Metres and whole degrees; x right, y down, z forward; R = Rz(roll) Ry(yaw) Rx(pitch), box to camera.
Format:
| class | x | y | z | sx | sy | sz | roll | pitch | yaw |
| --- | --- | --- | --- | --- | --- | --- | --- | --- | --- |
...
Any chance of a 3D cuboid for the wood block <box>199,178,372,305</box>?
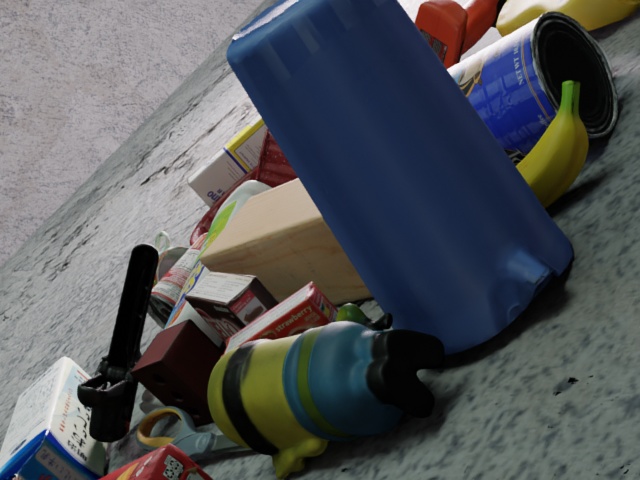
| class | x | y | z | sx | sy | sz | roll | pitch | yaw |
| --- | --- | --- | --- | --- | --- | --- | --- | --- | --- |
| wood block | -0.006 | 0.001 | 0.946 | 0.207 | 0.090 | 0.090 | -17 | 29 | 54 |

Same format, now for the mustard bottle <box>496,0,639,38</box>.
| class | x | y | z | sx | sy | sz | roll | pitch | yaw |
| --- | --- | --- | --- | --- | --- | --- | --- | --- | --- |
| mustard bottle | 0.251 | -0.232 | 1.009 | 0.096 | 0.058 | 0.192 | -43 | 16 | -15 |

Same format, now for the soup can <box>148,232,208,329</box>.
| class | x | y | z | sx | sy | sz | roll | pitch | yaw |
| --- | --- | --- | --- | --- | --- | --- | --- | --- | --- |
| soup can | -0.133 | 0.049 | 1.151 | 0.102 | 0.068 | 0.069 | -51 | 18 | -29 |

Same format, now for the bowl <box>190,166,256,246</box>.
| class | x | y | z | sx | sy | sz | roll | pitch | yaw |
| --- | --- | --- | --- | --- | --- | --- | --- | --- | --- |
| bowl | -0.076 | -0.032 | 1.247 | 0.162 | 0.055 | 0.162 | -38 | 17 | 13 |

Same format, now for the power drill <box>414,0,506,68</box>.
| class | x | y | z | sx | sy | sz | roll | pitch | yaw |
| --- | --- | --- | --- | --- | --- | --- | --- | --- | --- |
| power drill | 0.173 | -0.258 | 1.106 | 0.187 | 0.057 | 0.184 | -43 | -22 | -27 |

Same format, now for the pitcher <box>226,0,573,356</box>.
| class | x | y | z | sx | sy | sz | roll | pitch | yaw |
| --- | --- | --- | --- | --- | --- | --- | --- | --- | --- |
| pitcher | 0.043 | -0.053 | 0.700 | 0.149 | 0.242 | 0.145 | -27 | 18 | 26 |

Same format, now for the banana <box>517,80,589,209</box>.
| class | x | y | z | sx | sy | sz | roll | pitch | yaw |
| --- | --- | --- | --- | --- | --- | --- | --- | --- | --- |
| banana | 0.131 | -0.040 | 0.795 | 0.198 | 0.037 | 0.069 | -34 | 59 | 43 |

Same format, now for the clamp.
| class | x | y | z | sx | sy | sz | roll | pitch | yaw |
| --- | --- | --- | --- | --- | --- | --- | --- | --- | --- |
| clamp | -0.184 | 0.127 | 0.952 | 0.164 | 0.036 | 0.210 | -75 | 0 | -47 |

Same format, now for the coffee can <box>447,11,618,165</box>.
| class | x | y | z | sx | sy | sz | roll | pitch | yaw |
| --- | --- | --- | --- | --- | --- | --- | --- | --- | --- |
| coffee can | 0.146 | -0.103 | 0.842 | 0.141 | 0.102 | 0.102 | -25 | 23 | 44 |

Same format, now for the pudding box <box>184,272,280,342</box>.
| class | x | y | z | sx | sy | sz | roll | pitch | yaw |
| --- | --- | --- | --- | --- | --- | --- | --- | --- | --- |
| pudding box | -0.057 | 0.071 | 0.886 | 0.039 | 0.090 | 0.114 | -47 | 17 | -19 |

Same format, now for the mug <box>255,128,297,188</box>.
| class | x | y | z | sx | sy | sz | roll | pitch | yaw |
| --- | --- | --- | --- | --- | --- | --- | --- | --- | --- |
| mug | -0.020 | -0.086 | 1.130 | 0.093 | 0.081 | 0.117 | 101 | -179 | -84 |

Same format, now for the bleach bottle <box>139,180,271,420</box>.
| class | x | y | z | sx | sy | sz | roll | pitch | yaw |
| --- | --- | --- | --- | --- | --- | --- | --- | --- | --- |
| bleach bottle | -0.107 | 0.061 | 1.041 | 0.103 | 0.068 | 0.250 | -40 | 20 | 50 |

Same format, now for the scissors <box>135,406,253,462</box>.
| class | x | y | z | sx | sy | sz | roll | pitch | yaw |
| --- | --- | --- | --- | --- | --- | --- | --- | --- | --- |
| scissors | -0.101 | 0.178 | 0.839 | 0.202 | 0.016 | 0.096 | 4 | 61 | 55 |

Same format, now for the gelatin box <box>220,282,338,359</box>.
| class | x | y | z | sx | sy | sz | roll | pitch | yaw |
| --- | --- | --- | --- | --- | --- | --- | --- | --- | --- |
| gelatin box | -0.017 | 0.085 | 0.789 | 0.089 | 0.073 | 0.030 | -35 | 18 | 22 |

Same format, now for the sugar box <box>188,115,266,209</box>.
| class | x | y | z | sx | sy | sz | roll | pitch | yaw |
| --- | --- | --- | --- | --- | --- | --- | --- | --- | --- |
| sugar box | -0.072 | -0.098 | 1.342 | 0.176 | 0.093 | 0.048 | -41 | 14 | 2 |

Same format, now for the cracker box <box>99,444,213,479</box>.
| class | x | y | z | sx | sy | sz | roll | pitch | yaw |
| --- | --- | --- | --- | --- | --- | --- | --- | --- | --- |
| cracker box | -0.181 | 0.249 | 0.747 | 0.214 | 0.072 | 0.164 | -31 | 19 | 35 |

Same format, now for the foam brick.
| class | x | y | z | sx | sy | sz | roll | pitch | yaw |
| --- | --- | --- | --- | --- | --- | --- | --- | --- | --- |
| foam brick | -0.112 | 0.116 | 0.918 | 0.053 | 0.078 | 0.051 | -25 | 25 | 45 |
